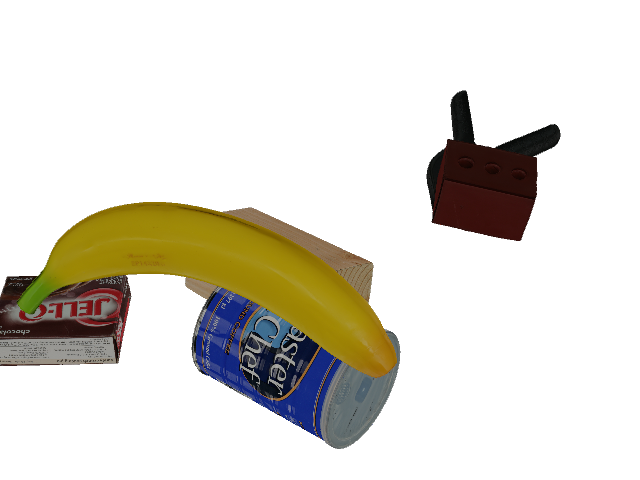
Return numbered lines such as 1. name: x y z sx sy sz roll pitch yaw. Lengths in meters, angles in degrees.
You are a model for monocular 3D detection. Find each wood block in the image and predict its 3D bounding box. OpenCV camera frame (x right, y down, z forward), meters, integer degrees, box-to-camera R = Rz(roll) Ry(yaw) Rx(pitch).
1. wood block: -0.049 0.039 1.160 0.090 0.090 0.206 -10 24 -41

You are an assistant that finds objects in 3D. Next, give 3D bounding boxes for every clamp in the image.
1. clamp: 0.153 -0.087 1.088 0.120 0.039 0.171 29 55 29

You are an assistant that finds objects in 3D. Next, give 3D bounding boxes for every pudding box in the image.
1. pudding box: -0.231 0.070 0.950 0.113 0.039 0.090 -3 33 -1

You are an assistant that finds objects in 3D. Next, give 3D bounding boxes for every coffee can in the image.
1. coffee can: -0.020 0.094 0.879 0.140 0.103 0.102 24 12 29

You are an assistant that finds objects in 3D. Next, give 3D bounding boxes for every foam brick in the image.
1. foam brick: 0.135 -0.041 0.876 0.078 0.051 0.053 12 44 1

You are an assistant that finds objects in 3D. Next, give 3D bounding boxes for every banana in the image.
1. banana: -0.053 0.019 0.550 0.198 0.070 0.037 10 13 3
